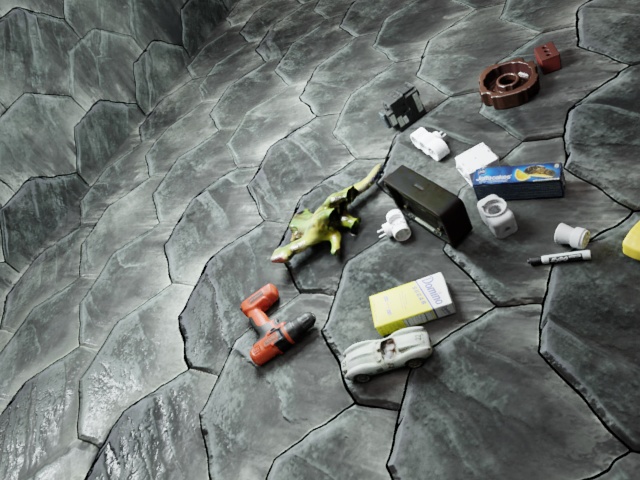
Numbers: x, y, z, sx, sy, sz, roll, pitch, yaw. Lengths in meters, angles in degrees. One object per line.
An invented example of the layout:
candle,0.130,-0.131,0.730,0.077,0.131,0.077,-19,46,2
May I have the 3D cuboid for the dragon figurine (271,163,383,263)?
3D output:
dragon figurine,0.004,-0.073,1.457,0.242,0.120,0.418,0,42,44
